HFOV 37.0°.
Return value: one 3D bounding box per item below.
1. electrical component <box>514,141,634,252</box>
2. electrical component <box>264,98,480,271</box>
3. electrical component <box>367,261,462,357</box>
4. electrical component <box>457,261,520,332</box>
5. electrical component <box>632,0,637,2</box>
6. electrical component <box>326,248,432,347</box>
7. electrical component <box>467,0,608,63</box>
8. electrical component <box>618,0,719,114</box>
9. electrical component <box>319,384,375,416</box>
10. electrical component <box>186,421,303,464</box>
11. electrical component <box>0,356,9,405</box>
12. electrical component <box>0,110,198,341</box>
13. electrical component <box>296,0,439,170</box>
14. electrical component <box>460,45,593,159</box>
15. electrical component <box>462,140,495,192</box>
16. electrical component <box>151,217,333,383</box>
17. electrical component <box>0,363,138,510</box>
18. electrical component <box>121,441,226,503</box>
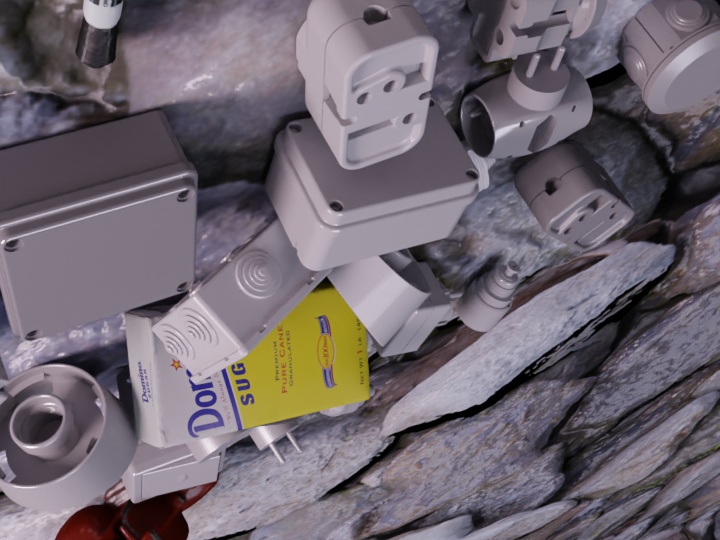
[{"bbox_3d":[0.163,-0.059,0.828,0.054,0.059,0.095,-39,152,20],"label":"electrical component"},{"bbox_3d":[0.007,-0.055,0.661,0.113,0.078,0.057,-15,153,-26],"label":"electrical component"},{"bbox_3d":[0.051,0.030,0.888,0.077,0.047,0.065,-8,147,-36],"label":"electrical component"},{"bbox_3d":[0.116,0.021,0.944,0.040,0.040,0.078,-9,147,-35],"label":"electrical component"},{"bbox_3d":[0.179,-0.192,0.624,0.055,0.048,0.066,-20,153,-2],"label":"electrical component"},{"bbox_3d":[0.000,0.000,0.732,0.064,0.099,0.099,-43,151,13],"label":"electrical component"},{"bbox_3d":[0.100,-0.155,0.600,0.057,0.058,0.078,-15,150,-20],"label":"electrical component"},{"bbox_3d":[0.220,-0.149,0.733,0.080,0.051,0.080,-23,153,-12],"label":"electrical component"},{"bbox_3d":[-0.011,0.115,0.992,0.061,0.035,0.035,-4,144,-45],"label":"electrical component"},{"bbox_3d":[-0.074,0.118,0.854,0.138,0.073,0.052,-27,169,-41],"label":"electrical component"},{"bbox_3d":[-0.252,0.050,0.609,0.061,0.061,0.096,-32,154,6],"label":"electrical component"},{"bbox_3d":[-0.148,-0.023,0.589,0.109,0.056,0.108,-19,152,-20],"label":"electrical component"},{"bbox_3d":[0.002,-0.109,0.582,0.054,0.059,0.095,-21,153,-16],"label":"electrical component"},{"bbox_3d":[0.112,-0.115,0.697,0.077,0.043,0.079,-19,152,-20],"label":"electrical component"},{"bbox_3d":[0.055,-0.061,0.737,0.081,0.043,0.043,-26,154,-7],"label":"electrical component"},{"bbox_3d":[-0.077,0.018,0.682,0.099,0.048,0.100,-46,-172,-32],"label":"electrical component"},{"bbox_3d":[-0.207,0.114,0.734,0.099,0.099,0.064,-26,147,-7],"label":"electrical component"},{"bbox_3d":[-0.161,0.148,0.874,0.096,0.061,0.061,-18,151,-22],"label":"electrical component"}]
